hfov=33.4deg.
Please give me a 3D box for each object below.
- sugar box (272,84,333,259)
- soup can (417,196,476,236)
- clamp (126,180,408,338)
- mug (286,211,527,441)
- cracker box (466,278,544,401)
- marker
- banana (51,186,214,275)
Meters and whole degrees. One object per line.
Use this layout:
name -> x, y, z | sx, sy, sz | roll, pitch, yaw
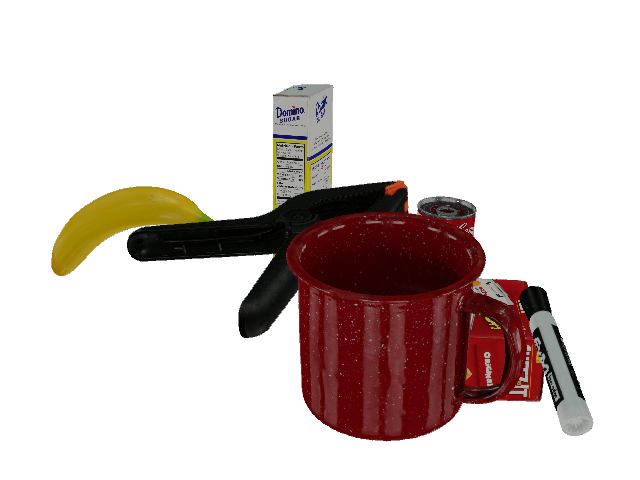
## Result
sugar box -> -0.018, -0.070, 1.106 | 0.048, 0.176, 0.093 | 3, 15, 16
soup can -> 0.143, 0.008, 1.244 | 0.068, 0.102, 0.068 | 3, 21, -1
clamp -> -0.025, -0.003, 0.778 | 0.209, 0.036, 0.165 | -26, 34, -36
mug -> 0.042, 0.044, 0.509 | 0.117, 0.081, 0.093 | 12, 28, 24
cracker box -> 0.100, 0.092, 1.035 | 0.214, 0.072, 0.164 | 2, 17, 4
marker -> 0.148, 0.072, 0.677 | 0.020, 0.020, 0.121 | 0, 39, -6
banana -> -0.192, -0.012, 1.013 | 0.198, 0.069, 0.037 | -13, 18, 27
